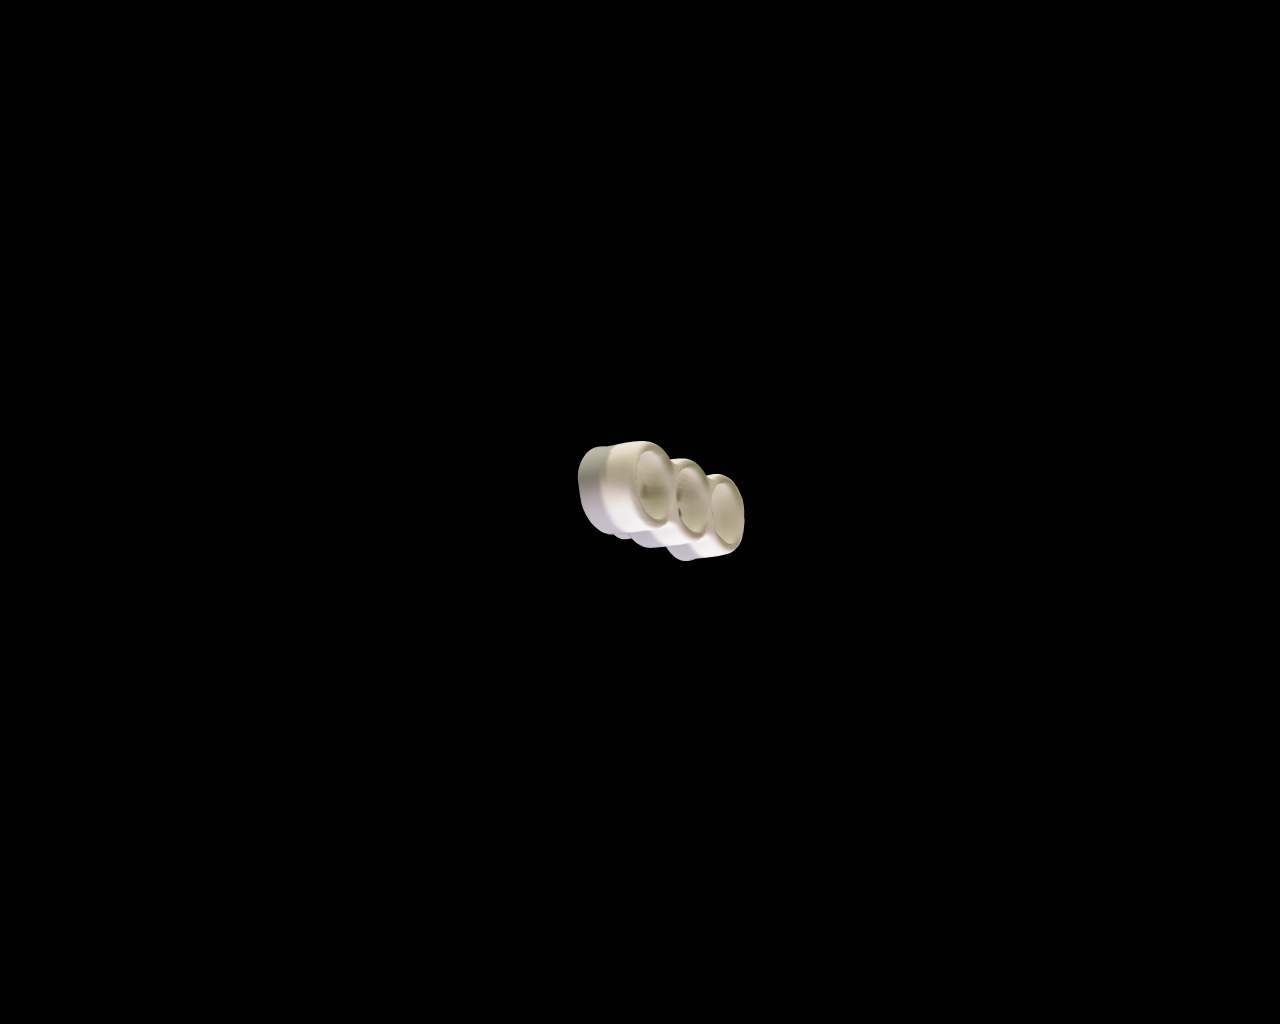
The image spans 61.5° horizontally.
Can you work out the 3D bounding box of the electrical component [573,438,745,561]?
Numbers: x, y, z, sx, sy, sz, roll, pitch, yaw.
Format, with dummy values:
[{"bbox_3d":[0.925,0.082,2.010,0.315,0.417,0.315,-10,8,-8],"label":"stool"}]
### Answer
[{"bbox_3d":[0.001,-0.003,0.650,0.073,0.052,0.138,-8,-16,31],"label":"electrical component"}]
